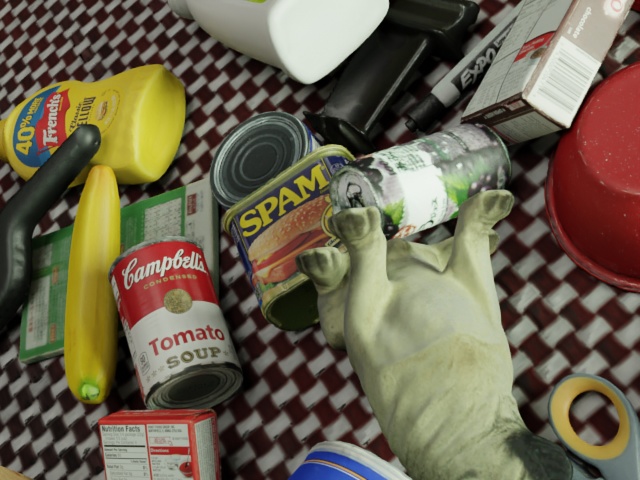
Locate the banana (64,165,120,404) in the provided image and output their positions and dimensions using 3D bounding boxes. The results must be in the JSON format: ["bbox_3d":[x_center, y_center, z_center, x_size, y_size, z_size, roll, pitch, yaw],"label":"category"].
[{"bbox_3d":[-0.159,0.040,0.764,0.070,0.037,0.198,-53,35,45],"label":"banana"}]

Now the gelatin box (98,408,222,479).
[{"bbox_3d":[-0.097,0.151,0.667,0.073,0.030,0.089,-6,91,29],"label":"gelatin box"}]

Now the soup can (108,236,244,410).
[{"bbox_3d":[-0.097,0.058,0.714,0.068,0.068,0.102,-30,60,14],"label":"soup can"}]

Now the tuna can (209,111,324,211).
[{"bbox_3d":[-0.037,-0.050,0.773,0.086,0.033,0.086,-16,55,24],"label":"tuna can"}]

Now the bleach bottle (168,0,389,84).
[{"bbox_3d":[-0.058,-0.188,0.832,0.102,0.068,0.251,-43,35,-16],"label":"bleach bottle"}]

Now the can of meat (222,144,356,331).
[{"bbox_3d":[-0.005,0.001,0.708,0.102,0.057,0.084,-33,53,12],"label":"can of meat"}]

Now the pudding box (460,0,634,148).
[{"bbox_3d":[0.144,-0.117,0.670,0.113,0.039,0.090,-59,12,-13],"label":"pudding box"}]

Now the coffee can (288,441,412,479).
[{"bbox_3d":[-0.008,0.176,0.478,0.103,0.103,0.140,20,52,39],"label":"coffee can"}]

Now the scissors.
[{"bbox_3d":[0.174,0.134,0.539,0.202,0.016,0.096,22,77,39],"label":"scissors"}]

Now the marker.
[{"bbox_3d":[0.105,-0.119,0.735,0.121,0.020,0.020,-44,49,2],"label":"marker"}]

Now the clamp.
[{"bbox_3d":[-0.250,-0.008,0.845,0.165,0.036,0.210,4,83,33],"label":"clamp"}]

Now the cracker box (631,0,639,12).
[{"bbox_3d":[0.204,-0.258,0.723,0.164,0.072,0.214,-50,49,-3],"label":"cracker box"}]

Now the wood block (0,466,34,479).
[{"bbox_3d":[-0.165,0.226,0.649,0.206,0.090,0.091,27,80,40],"label":"wood block"}]

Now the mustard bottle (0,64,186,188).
[{"bbox_3d":[-0.205,-0.089,0.887,0.192,0.058,0.096,-3,65,31],"label":"mustard bottle"}]

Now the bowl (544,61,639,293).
[{"bbox_3d":[0.200,-0.052,0.612,0.162,0.055,0.162,-15,56,23],"label":"bowl"}]
